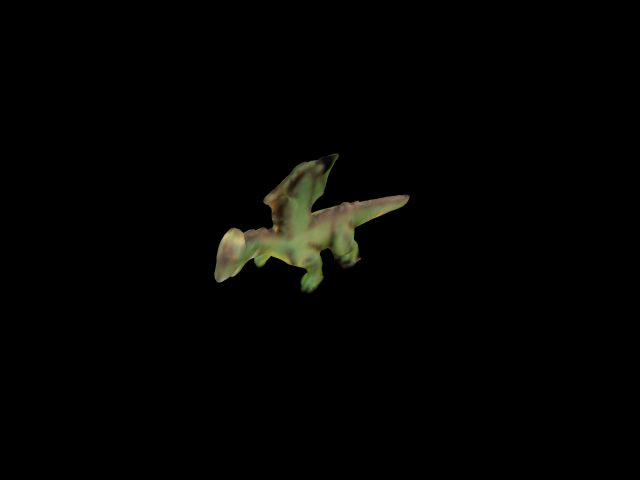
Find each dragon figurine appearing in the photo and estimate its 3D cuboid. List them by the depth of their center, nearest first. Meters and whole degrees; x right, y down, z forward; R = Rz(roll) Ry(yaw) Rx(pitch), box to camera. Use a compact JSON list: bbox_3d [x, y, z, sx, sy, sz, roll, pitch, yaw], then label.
[{"bbox_3d":[0.003,-0.043,0.850,0.414,0.124,0.237,-34,-27,-20],"label":"dragon figurine"}]
